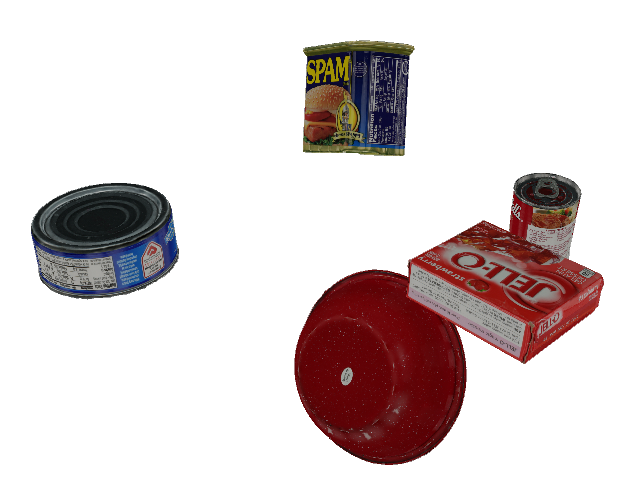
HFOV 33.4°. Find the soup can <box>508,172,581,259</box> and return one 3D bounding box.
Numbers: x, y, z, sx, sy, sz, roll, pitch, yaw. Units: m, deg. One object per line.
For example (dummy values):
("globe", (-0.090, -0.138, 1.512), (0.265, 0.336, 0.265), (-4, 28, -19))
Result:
("soup can", (0.230, -0.010, 1.111), (0.068, 0.102, 0.068), (0, 34, 0))

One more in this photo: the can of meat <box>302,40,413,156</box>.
("can of meat", (0.026, -0.109, 0.836), (0.057, 0.084, 0.102), (0, 5, -29))

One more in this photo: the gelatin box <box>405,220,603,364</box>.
("gelatin box", (0.106, 0.027, 0.621), (0.089, 0.030, 0.073), (28, 39, 36))

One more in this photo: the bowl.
("bowl", (0.034, 0.105, 0.863), (0.162, 0.162, 0.055), (0, 1, 34))

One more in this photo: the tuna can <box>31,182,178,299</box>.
("tuna can", (-0.130, -0.002, 0.646), (0.086, 0.034, 0.086), (-3, 30, 2))
